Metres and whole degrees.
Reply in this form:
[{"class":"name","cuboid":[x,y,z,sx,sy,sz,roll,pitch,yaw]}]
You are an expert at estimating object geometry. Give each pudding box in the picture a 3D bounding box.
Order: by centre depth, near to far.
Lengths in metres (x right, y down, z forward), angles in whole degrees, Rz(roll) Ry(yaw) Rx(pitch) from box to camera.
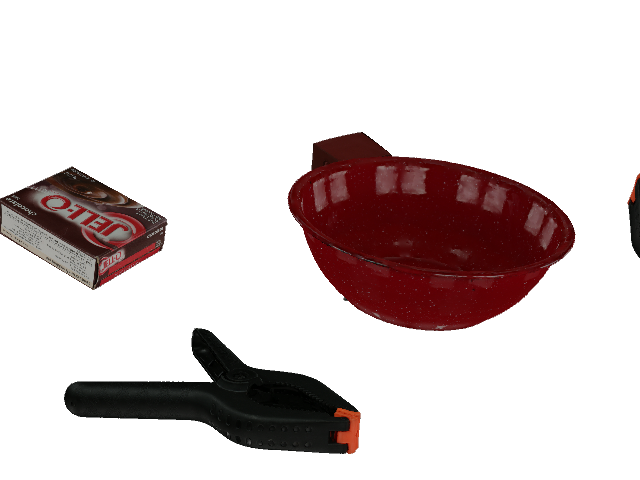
[{"class":"pudding box","cuboid":[-0.202,-0.012,0.903,0.114,0.039,0.089,26,33,21]}]

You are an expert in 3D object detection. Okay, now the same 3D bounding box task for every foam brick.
[{"class":"foam brick","cuboid":[0.026,-0.047,0.939,0.051,0.078,0.053,-12,32,-27]}]

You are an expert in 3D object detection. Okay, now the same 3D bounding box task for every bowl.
[{"class":"bowl","cuboid":[0.059,0.006,0.610,0.162,0.055,0.162,5,25,-3]}]

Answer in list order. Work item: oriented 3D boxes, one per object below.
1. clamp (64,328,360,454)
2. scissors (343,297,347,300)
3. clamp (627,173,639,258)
[{"class":"clamp","cuboid":[-0.061,0.113,0.802,0.210,0.036,0.164,9,18,22]},{"class":"scissors","cuboid":[0.081,0.019,1.203,0.201,0.016,0.096,-12,42,-35]},{"class":"clamp","cuboid":[0.268,0.017,0.694,0.120,0.039,0.171,-3,46,-21]}]
